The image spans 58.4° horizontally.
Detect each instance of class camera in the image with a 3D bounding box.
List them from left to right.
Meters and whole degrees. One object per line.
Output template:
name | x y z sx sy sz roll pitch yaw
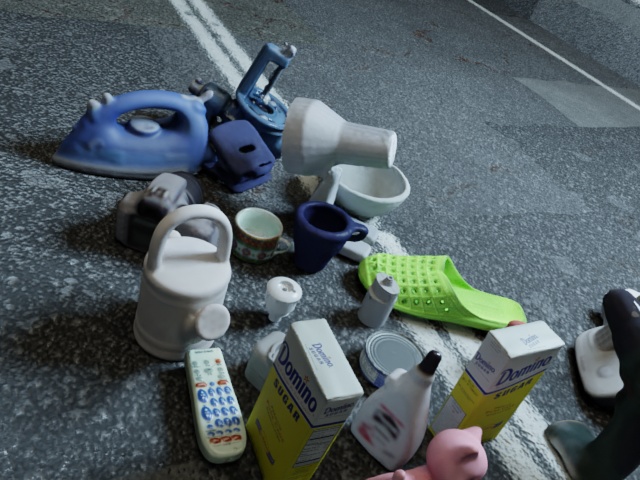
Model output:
camera | -0.203 -0.047 0.833 0.143 0.101 0.137 19 36 -2

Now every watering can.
watering can | -0.149 0.046 0.659 0.172 0.194 0.101 38 39 23

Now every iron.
iron | -0.294 -0.185 0.933 0.259 0.141 0.118 -6 44 -32

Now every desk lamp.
desk lamp | 0.026 -0.104 0.924 0.203 0.213 0.118 24 36 5

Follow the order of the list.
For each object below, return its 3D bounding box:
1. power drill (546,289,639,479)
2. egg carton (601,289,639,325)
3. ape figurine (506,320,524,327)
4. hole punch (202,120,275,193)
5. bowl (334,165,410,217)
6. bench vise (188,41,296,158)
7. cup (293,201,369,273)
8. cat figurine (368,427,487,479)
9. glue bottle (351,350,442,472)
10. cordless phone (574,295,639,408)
power drill | 0.372 0.205 0.697 0.076 0.208 0.229 3 39 -23
egg carton | 0.558 0.149 0.982 0.150 0.069 0.107 24 36 5
ape figurine | 0.271 0.151 0.818 0.078 0.092 0.076 1 40 -25
hole punch | -0.136 -0.150 1.009 0.101 0.091 0.109 35 38 19
bowl | 0.076 -0.093 1.054 0.167 0.075 0.167 14 36 -10
bench vise | -0.134 -0.267 1.052 0.208 0.220 0.121 7 38 -18
cup | 0.008 0.003 0.878 0.118 0.095 0.091 8 37 -16
cat figurine | 0.121 0.243 0.601 0.128 0.118 0.067 -3 42 -29
glue bottle | 0.092 0.178 0.625 0.078 0.173 0.037 37 39 22
cordless phone | 0.461 0.149 0.834 0.094 0.185 0.147 19 36 -2
